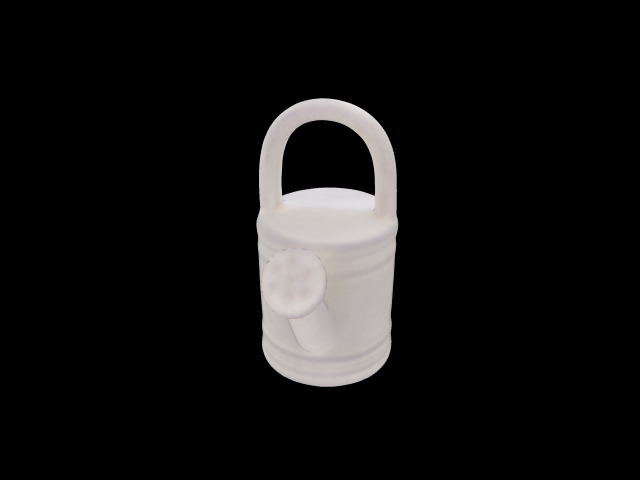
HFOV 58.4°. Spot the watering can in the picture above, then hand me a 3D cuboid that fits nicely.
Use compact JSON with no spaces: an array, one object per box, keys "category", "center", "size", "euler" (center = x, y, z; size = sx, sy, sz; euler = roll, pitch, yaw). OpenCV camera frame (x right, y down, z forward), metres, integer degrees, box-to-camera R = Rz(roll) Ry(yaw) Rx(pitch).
[{"category":"watering can","center":[0.006,0.002,0.400],"size":[0.101,0.194,0.172],"euler":[-4,28,-8]}]
